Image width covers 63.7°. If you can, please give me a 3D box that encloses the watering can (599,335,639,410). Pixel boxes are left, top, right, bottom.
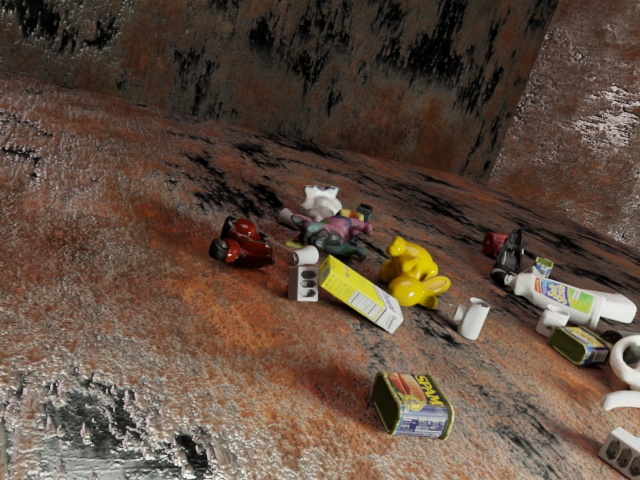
[{"bbox_3d":[0.681,0.297,1.012,0.226,0.102,0.351,30,32,30],"label":"watering can"}]

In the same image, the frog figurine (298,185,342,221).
[{"bbox_3d":[0.005,-0.077,1.538,0.137,0.163,0.120,17,-39,-31],"label":"frog figurine"}]
